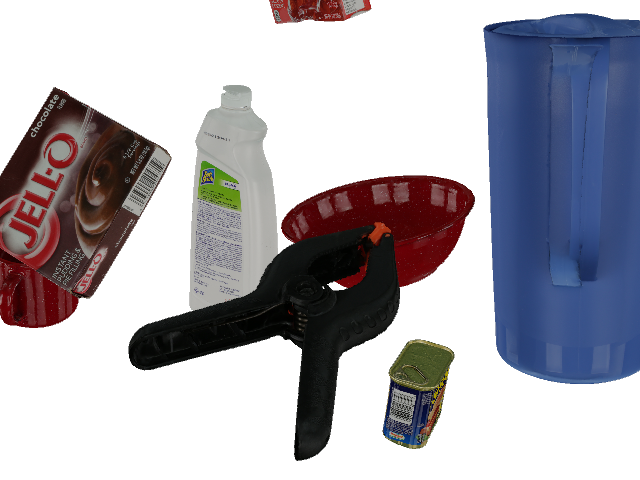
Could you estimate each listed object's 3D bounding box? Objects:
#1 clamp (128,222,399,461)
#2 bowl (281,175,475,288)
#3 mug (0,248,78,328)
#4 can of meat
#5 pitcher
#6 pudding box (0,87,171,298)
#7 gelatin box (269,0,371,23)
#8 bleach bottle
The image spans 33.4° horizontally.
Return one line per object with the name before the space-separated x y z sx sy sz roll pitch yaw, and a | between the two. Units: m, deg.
clamp | -0.004 0.047 0.577 0.120 0.039 0.171 36 51 27
bowl | 0.051 -0.002 0.892 0.162 0.055 0.162 -10 21 4
mug | -0.286 0.039 1.055 0.093 0.081 0.117 9 32 5
can of meat | 0.109 0.174 1.206 0.057 0.084 0.102 15 25 16
pitcher | 0.173 -0.028 0.720 0.149 0.243 0.145 -10 18 -27
pudding box | -0.165 -0.032 0.708 0.090 0.113 0.039 29 -5 17
gelatin box | -0.009 -0.195 0.762 0.030 0.073 0.089 -29 24 -30
bleach bottle | -0.086 -0.036 1.121 0.103 0.251 0.068 16 25 25
